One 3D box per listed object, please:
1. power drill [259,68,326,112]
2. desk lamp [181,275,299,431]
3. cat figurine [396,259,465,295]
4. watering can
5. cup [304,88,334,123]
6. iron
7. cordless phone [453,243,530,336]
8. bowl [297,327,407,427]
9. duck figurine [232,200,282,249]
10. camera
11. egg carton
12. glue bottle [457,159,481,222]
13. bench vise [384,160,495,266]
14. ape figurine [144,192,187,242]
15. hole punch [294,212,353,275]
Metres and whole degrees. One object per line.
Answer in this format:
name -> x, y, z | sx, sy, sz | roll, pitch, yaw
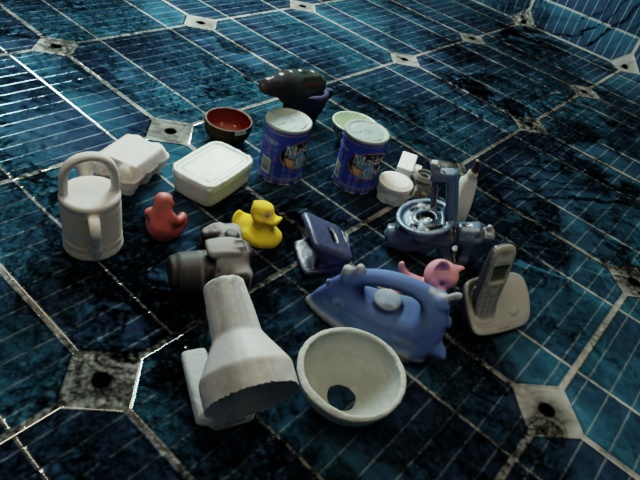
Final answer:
power drill -> -0.074, -0.305, 1.338 | 0.075, 0.208, 0.230 | 31, 42, 19
desk lamp -> -0.119, 0.165, 0.763 | 0.118, 0.213, 0.202 | -7, 44, -24
cat figurine -> 0.197, 0.070, 1.053 | 0.128, 0.118, 0.067 | 13, 39, -2
watering can -> -0.392, -0.071, 0.970 | 0.101, 0.194, 0.172 | -26, 54, -39
cup -> -0.019, -0.356, 1.507 | 0.118, 0.095, 0.091 | -18, 49, -34
iron -> 0.107, 0.102, 0.968 | 0.258, 0.141, 0.119 | 19, 39, 5
cordless phone -> 0.332, 0.080, 1.031 | 0.148, 0.185, 0.094 | -9, 45, -27
bowl -> 0.041, 0.217, 0.863 | 0.167, 0.075, 0.167 | 9, 39, -7
duck figurine -> -0.119, -0.040, 1.107 | 0.104, 0.086, 0.078 | 23, 40, 10
camera -> -0.192, 0.033, 0.985 | 0.137, 0.101, 0.143 | -4, 43, -22
egg carton -> -0.386, -0.158, 1.173 | 0.107, 0.069, 0.150 | 22, 40, 8
glue bottle -> 0.316, -0.104, 1.254 | 0.037, 0.173, 0.078 | 10, 39, -5
bench vise -> 0.251, -0.059, 1.142 | 0.208, 0.220, 0.121 | 1, 41, -16
ape figurine -> -0.287, -0.049, 1.058 | 0.077, 0.092, 0.076 | 20, 39, 6
hole punch -> 0.010, 0.004, 1.093 | 0.101, 0.091, 0.108 | -1, 42, -19
